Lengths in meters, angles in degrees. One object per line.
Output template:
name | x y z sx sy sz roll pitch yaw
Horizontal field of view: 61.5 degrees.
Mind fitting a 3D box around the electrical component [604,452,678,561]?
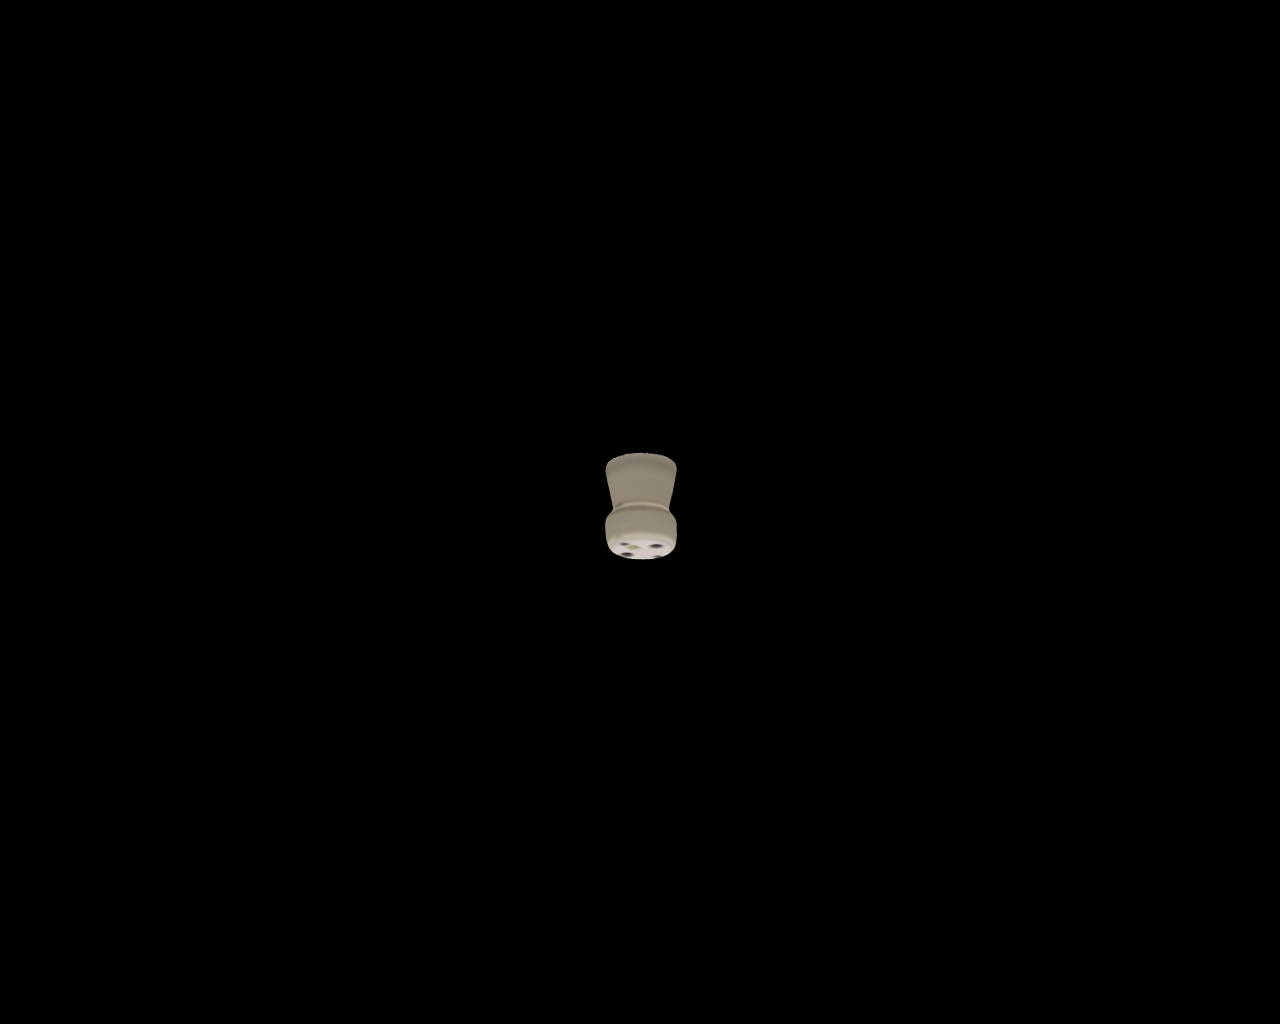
electrical component | 0.001 -0.003 0.650 0.045 0.055 0.044 0 -21 0
